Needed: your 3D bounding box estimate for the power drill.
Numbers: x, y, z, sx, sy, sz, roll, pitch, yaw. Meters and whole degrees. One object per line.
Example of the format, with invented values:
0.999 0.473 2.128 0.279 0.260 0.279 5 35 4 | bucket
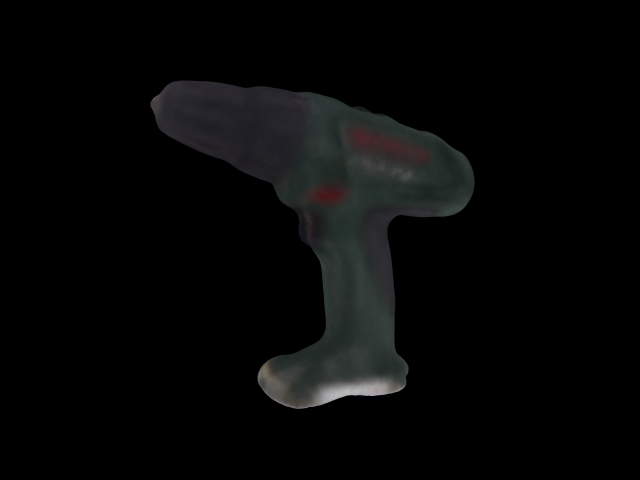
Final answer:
0.004 0.001 0.400 0.230 0.208 0.075 -3 7 -26 | power drill
